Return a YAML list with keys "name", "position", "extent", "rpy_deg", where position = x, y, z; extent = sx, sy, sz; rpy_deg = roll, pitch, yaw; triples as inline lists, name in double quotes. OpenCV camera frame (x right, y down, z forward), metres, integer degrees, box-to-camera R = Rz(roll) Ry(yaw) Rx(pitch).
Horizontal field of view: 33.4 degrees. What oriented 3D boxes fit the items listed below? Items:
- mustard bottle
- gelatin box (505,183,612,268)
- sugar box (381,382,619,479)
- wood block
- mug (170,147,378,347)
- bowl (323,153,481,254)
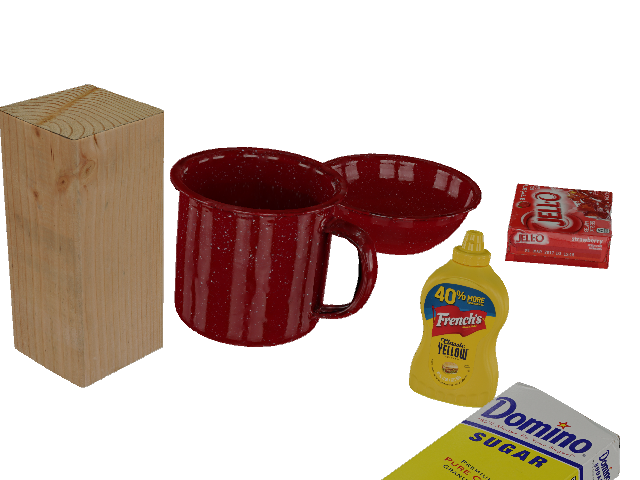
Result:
- name: "mustard bottle"
  position: [0.156, 0.083, 1.174]
  extent: [0.096, 0.192, 0.058]
  rpy_deg: [12, 15, 21]
- name: "gelatin box"
  position: [0.178, -0.012, 0.793]
  extent: [0.073, 0.030, 0.089]
  rpy_deg: [6, 25, 14]
- name: "sugar box"
  position: [0.111, 0.169, 0.723]
  extent: [0.176, 0.048, 0.093]
  rpy_deg: [-32, 38, -28]
- name: "wood block"
  position: [-0.183, -0.004, 0.832]
  extent: [0.090, 0.206, 0.090]
  rpy_deg: [22, 31, 33]
- name: "mug"
  position: [-0.025, 0.007, 0.568]
  extent: [0.117, 0.081, 0.093]
  rpy_deg: [15, 25, 18]
- name: "bowl"
  position: [0.069, -0.030, 1.015]
  extent: [0.162, 0.055, 0.162]
  rpy_deg: [4, 25, -2]
